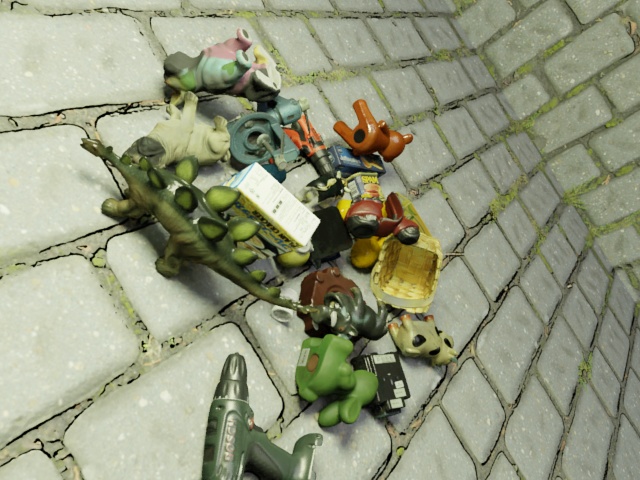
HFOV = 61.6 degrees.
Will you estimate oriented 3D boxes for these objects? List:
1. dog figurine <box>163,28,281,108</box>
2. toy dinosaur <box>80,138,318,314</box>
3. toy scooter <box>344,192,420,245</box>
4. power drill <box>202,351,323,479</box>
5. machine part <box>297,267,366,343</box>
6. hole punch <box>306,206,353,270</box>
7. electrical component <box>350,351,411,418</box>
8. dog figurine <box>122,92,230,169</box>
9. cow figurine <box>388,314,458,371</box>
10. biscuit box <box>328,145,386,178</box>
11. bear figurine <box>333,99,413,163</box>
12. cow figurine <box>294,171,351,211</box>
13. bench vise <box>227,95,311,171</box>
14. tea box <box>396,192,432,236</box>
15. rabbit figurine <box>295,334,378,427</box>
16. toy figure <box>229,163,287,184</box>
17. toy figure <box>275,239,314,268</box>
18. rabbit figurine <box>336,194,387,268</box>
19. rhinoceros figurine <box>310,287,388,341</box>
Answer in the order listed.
[{"bbox_3d":[-0.213,-0.332,1.117,0.191,0.219,0.108,36,43,-51],"label":"dog figurine"},{"bbox_3d":[-0.207,-0.014,0.911,0.471,0.198,0.105,43,44,-15],"label":"toy dinosaur"},{"bbox_3d":[0.139,-0.062,1.223,0.184,0.075,0.135,11,54,-17],"label":"toy scooter"},{"bbox_3d":[-0.094,0.324,0.896,0.207,0.086,0.232,37,44,-29],"label":"power drill"},{"bbox_3d":[0.030,0.147,1.163,0.179,0.056,0.179,25,50,-34],"label":"machine part"},{"bbox_3d":[-0.003,-0.004,1.221,0.116,0.092,0.142,-17,80,-21],"label":"hole punch"},{"bbox_3d":[0.133,0.312,1.160,0.115,0.058,0.134,9,59,-41],"label":"electrical component"},{"bbox_3d":[-0.270,-0.163,1.039,0.172,0.121,0.190,36,58,-20],"label":"dog figurine"},{"bbox_3d":[0.264,0.252,1.316,0.195,0.085,0.127,11,54,-43],"label":"cow figurine"},{"bbox_3d":[0.092,-0.205,1.460,0.202,0.059,0.063,1,64,-46],"label":"biscuit box"},{"bbox_3d":[0.151,-0.282,1.438,0.196,0.120,0.132,-7,59,-51],"label":"bear figurine"},{"bbox_3d":[0.022,-0.126,1.305,0.068,0.098,0.167,55,39,7],"label":"cow figurine"},{"bbox_3d":[-0.100,-0.222,1.139,0.224,0.128,0.241,-18,41,-16],"label":"bench vise"},{"bbox_3d":[0.238,-0.035,1.437,0.169,0.068,0.098,54,0,-28],"label":"tea box"},{"bbox_3d":[0.047,0.278,1.041,0.170,0.121,0.159,30,52,-26],"label":"rabbit figurine"},{"bbox_3d":[-0.138,-0.130,1.171,0.154,0.064,0.057,-24,121,-46],"label":"toy figure"},{"bbox_3d":[-0.080,-0.026,1.146,0.082,0.089,0.180,-23,73,-39],"label":"toy figure"},{"bbox_3d":[0.113,-0.010,1.335,0.162,0.122,0.173,24,63,-47],"label":"rabbit figurine"},{"bbox_3d":[0.059,0.157,1.096,0.190,0.073,0.112,22,64,-39],"label":"rhinoceros figurine"}]
